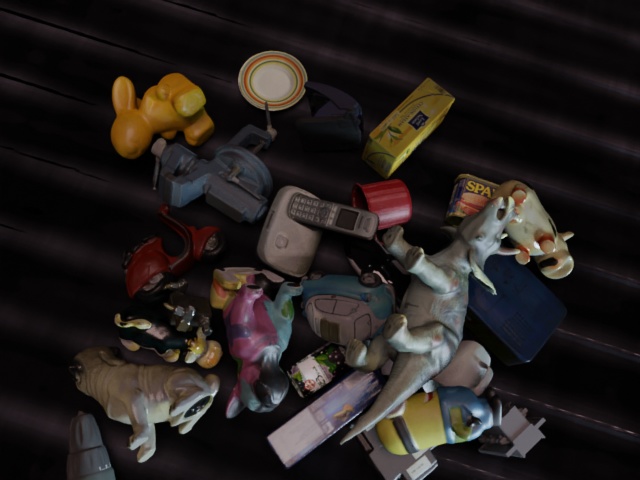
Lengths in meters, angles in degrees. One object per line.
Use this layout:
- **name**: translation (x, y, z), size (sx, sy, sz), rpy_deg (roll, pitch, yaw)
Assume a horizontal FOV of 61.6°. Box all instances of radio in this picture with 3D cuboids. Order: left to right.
- **radio**: translation (0.294, 0.089, 0.921), size (0.131, 0.073, 0.229), rpy_deg (-42, 82, -16)

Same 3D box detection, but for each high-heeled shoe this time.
- **high-heeled shoe**: translation (0.138, 0.088, 0.927), size (0.086, 0.145, 0.248), rpy_deg (-45, 110, -12)

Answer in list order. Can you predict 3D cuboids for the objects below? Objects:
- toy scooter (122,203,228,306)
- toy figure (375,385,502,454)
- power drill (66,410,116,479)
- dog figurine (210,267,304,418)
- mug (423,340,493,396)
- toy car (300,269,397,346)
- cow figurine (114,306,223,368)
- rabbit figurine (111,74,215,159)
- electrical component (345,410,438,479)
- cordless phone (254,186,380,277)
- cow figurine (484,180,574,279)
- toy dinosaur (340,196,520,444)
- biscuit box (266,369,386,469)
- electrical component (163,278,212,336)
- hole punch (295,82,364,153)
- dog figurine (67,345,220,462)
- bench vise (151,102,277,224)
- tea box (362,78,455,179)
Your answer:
- **toy scooter**: translation (-0.258, 0.014, 0.898), size (0.184, 0.075, 0.135), rpy_deg (-37, 79, -17)
- **toy figure**: translation (0.169, 0.258, 0.777), size (0.180, 0.082, 0.089), rpy_deg (-7, 68, 8)
- **power drill**: translation (-0.396, 0.393, 0.775), size (0.207, 0.086, 0.232), rpy_deg (-20, 78, -18)
- **dog figurine**: translation (-0.110, 0.164, 0.850), size (0.108, 0.192, 0.219), rpy_deg (3, 99, -39)
- **mug**: translation (0.231, 0.211, 0.862), size (0.081, 0.109, 0.107), rpy_deg (47, 62, -7)
- **toy car**: translation (0.036, 0.113, 0.851), size (0.162, 0.109, 0.103), rpy_deg (9, 33, 14)
- **cow figurine**: translation (-0.236, 0.151, 0.846), size (0.167, 0.098, 0.068), rpy_deg (17, 66, 1)
- **rabbit figurine**: translation (-0.298, -0.219, 0.942), size (0.162, 0.121, 0.173), rpy_deg (43, 75, 13)
- **electrical component**: translation (0.122, 0.313, 0.845), size (0.115, 0.058, 0.134), rpy_deg (-32, 78, -11)
- **cordless phone**: translation (-0.002, -0.002, 0.891), size (0.184, 0.088, 0.146), rpy_deg (13, 71, 18)
- **cow figurine**: translation (0.362, -0.016, 0.914), size (0.195, 0.085, 0.127), rpy_deg (53, 35, -8)
- **toy dinosaur**: translation (0.161, 0.116, 0.793), size (0.192, 0.131, 0.404), rpy_deg (27, 82, -24)
- **biscuit box**: translation (0.012, 0.270, 0.847), size (0.203, 0.062, 0.059), rpy_deg (-33, 78, -14)
- **electrical component**: translation (-0.205, 0.102, 0.827), size (0.078, 0.102, 0.045), rpy_deg (10, 112, -19)
- **hole punch**: translation (0.022, -0.220, 0.967), size (0.116, 0.142, 0.092), rpy_deg (2, 68, 8)
- **dog figurine**: translation (-0.271, 0.211, 0.827), size (0.172, 0.121, 0.191), rpy_deg (-26, 61, -35)
- **bench vise**: translation (-0.163, -0.134, 0.934), size (0.224, 0.128, 0.240), rpy_deg (25, 52, 13)
- **tea box**: translation (0.160, -0.203, 0.985), size (0.068, 0.098, 0.169), rpy_deg (41, 76, 9)
